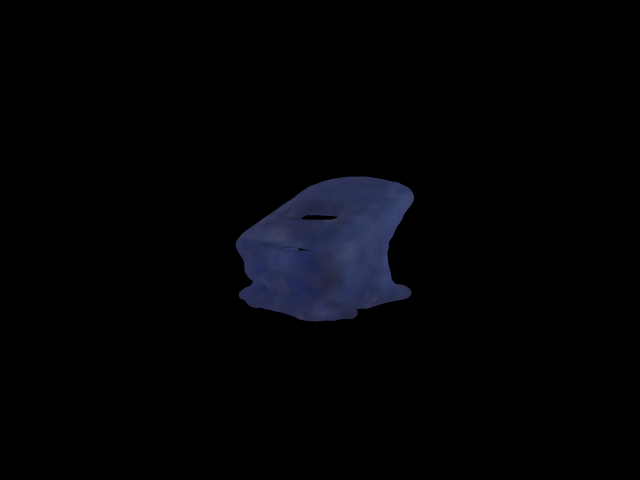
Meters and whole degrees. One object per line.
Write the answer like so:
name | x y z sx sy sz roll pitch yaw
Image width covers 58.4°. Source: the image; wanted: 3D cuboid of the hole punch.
hole punch | 0.004 0.001 0.400 0.108 0.091 0.101 6 9 43
